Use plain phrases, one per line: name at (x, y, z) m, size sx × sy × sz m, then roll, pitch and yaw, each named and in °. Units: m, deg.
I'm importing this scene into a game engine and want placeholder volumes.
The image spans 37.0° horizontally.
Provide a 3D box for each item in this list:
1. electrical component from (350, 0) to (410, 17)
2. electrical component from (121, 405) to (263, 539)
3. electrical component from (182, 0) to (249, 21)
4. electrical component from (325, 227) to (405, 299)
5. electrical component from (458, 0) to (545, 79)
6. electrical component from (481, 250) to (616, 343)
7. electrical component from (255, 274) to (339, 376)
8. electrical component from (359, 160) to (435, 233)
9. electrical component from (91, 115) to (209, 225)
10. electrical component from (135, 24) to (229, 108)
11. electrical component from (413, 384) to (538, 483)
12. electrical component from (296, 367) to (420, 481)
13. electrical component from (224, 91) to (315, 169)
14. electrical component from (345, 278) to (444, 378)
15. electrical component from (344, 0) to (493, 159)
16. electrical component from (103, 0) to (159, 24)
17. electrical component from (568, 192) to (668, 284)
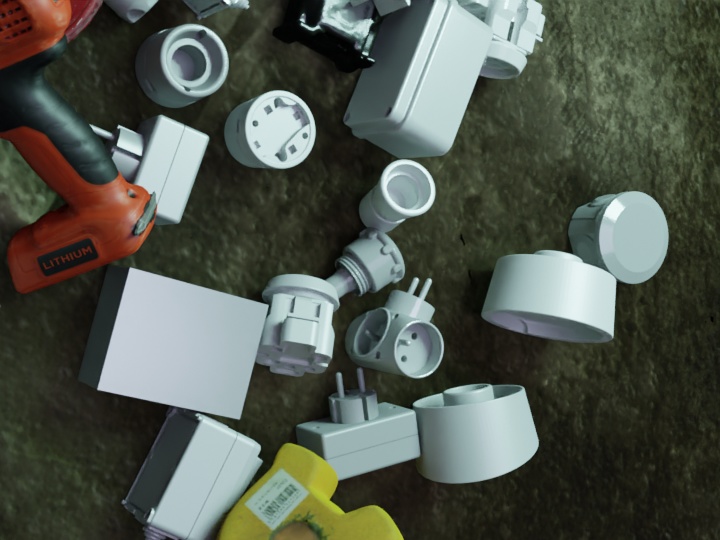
electrical component at (0.028, -0.226, 0.782) m, size 0.081 × 0.042 × 0.063 m, roll -35°, pitch 107°, yaw -23°
electrical component at (-0.119, 0.152, 0.758) m, size 0.061 × 0.062 × 0.096 m, roll 32°, pitch 77°, yaw -27°
electrical component at (-0.107, -0.223, 0.750) m, size 0.096 × 0.062 × 0.061 m, roll 42°, pitch 72°, yaw -24°
electrical component at (0.000, 0.000, 0.830) m, size 0.062 × 0.048 × 0.048 m, roll -35°, pitch 108°, yaw -17°
electrical component at (0.111, -0.191, 0.876) m, size 0.078 × 0.058 × 0.057 m, roll 18°, pitch 81°, yaw -33°
electrical component at (0.158, 0.018, 0.885) m, size 0.108 × 0.108 × 0.060 m, roll 18°, pitch 77°, yaw -29°
electrical component at (-0.046, 0.039, 0.791) m, size 0.058 × 0.078 × 0.057 m, roll 10°, pitch 66°, yaw -8°
electrical component at (0.025, -0.053, 0.828) m, size 0.044 × 0.065 × 0.044 m, roll 6°, pitch 73°, yaw -19°
electrical component at (-0.155, -0.074, 0.737) m, size 0.077 × 0.047 × 0.065 m, roll 22°, pitch 81°, yaw -26°
electrical component at (-0.123, -0.143, 0.752) m, size 0.055 × 0.047 × 0.055 m, roll -1°, pitch 93°, yaw -29°
electrical component at (0.090, 0.126, 0.854) m, size 0.099 × 0.099 × 0.064 m, roll -9°, pitch 91°, yaw -29°
electrical component at (-0.004, 0.114, 0.829) m, size 0.083 × 0.047 × 0.075 m, roll -11°, pitch 97°, yaw -29°
electrical component at (-0.068, -0.101, 0.785) m, size 0.055 × 0.047 × 0.055 m, roll -1°, pitch 93°, yaw -29°
electrical component at (0.033, 0.041, 0.830) m, size 0.044 × 0.077 × 0.079 m, roll 31°, pitch 77°, yaw -26°
electrical component at (0.044, -0.149, 0.828) m, size 0.057 × 0.078 × 0.113 m, roll 26°, pitch 79°, yaw -30°
electrical component at (-0.164, -0.202, 0.729) m, size 0.062 × 0.043 × 0.043 m, roll 43°, pitch 72°, yaw -22°
electrical component at (0.229, -0.029, 0.952) m, size 0.080 × 0.051 × 0.080 m, roll -1°, pitch 92°, yaw -29°
